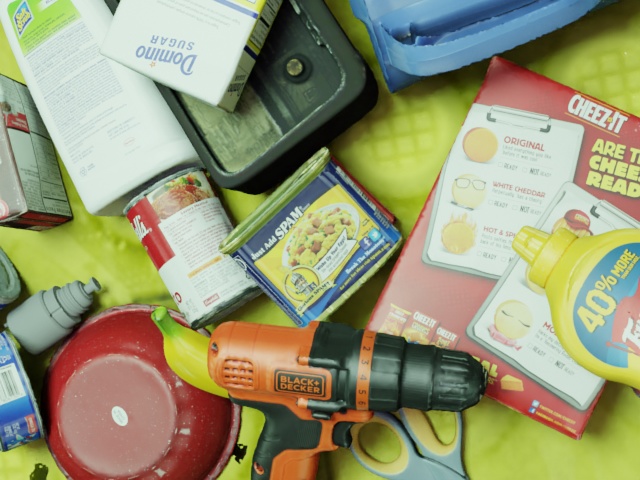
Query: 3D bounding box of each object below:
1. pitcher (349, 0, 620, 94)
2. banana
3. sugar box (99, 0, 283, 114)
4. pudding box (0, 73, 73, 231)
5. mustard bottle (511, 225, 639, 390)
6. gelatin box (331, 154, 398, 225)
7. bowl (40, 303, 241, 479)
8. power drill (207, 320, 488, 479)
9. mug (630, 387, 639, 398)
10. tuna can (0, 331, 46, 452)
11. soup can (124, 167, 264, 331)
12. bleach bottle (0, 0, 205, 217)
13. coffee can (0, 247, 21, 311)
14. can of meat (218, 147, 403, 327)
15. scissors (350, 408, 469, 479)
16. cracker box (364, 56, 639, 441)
[{"bbox_3d":[0.138,-0.193,0.721,0.243,0.145,0.149,-19,83,5],"label":"pitcher"},{"bbox_3d":[-0.027,0.095,0.763,0.197,0.070,0.037,12,58,-7],"label":"banana"},{"bbox_3d":[-0.066,-0.183,0.706,0.093,0.048,0.176,26,95,10],"label":"sugar box"},{"bbox_3d":[-0.230,-0.065,0.800,0.039,0.090,0.113,-15,85,7],"label":"pudding box"},{"bbox_3d":[0.203,0.048,0.658,0.192,0.058,0.096,34,89,20],"label":"mustard bottle"},{"bbox_3d":[0.001,-0.009,0.789,0.073,0.030,0.089,45,93,8],"label":"gelatin box"},{"bbox_3d":[-0.143,0.128,0.796,0.162,0.055,0.162,0,88,9],"label":"bowl"},{"bbox_3d":[0.015,0.143,0.730,0.184,0.057,0.188,7,116,9],"label":"power drill"},{"bbox_3d":[0.266,0.076,0.716,0.117,0.081,0.093,-20,85,8],"label":"mug"},{"bbox_3d":[-0.235,0.113,0.793,0.033,0.086,0.086,-20,84,-22],"label":"tuna can"},{"bbox_3d":[-0.090,0.007,0.785,0.068,0.068,0.102,-31,84,7],"label":"soup can"},{"bbox_3d":[-0.180,-0.148,0.807,0.103,0.068,0.251,-28,82,14],"label":"bleach bottle"},{"bbox_3d":[-0.312,0.050,0.802,0.140,0.102,0.103,-41,82,6],"label":"coffee can"},{"bbox_3d":[-0.005,0.001,0.737,0.102,0.057,0.084,-43,98,2],"label":"can of meat"},{"bbox_3d":[0.086,0.190,0.775,0.096,0.016,0.202,-21,84,10],"label":"scissors"},{"bbox_3d":[0.150,0.006,0.744,0.164,0.072,0.214,25,91,8],"label":"cracker box"}]
